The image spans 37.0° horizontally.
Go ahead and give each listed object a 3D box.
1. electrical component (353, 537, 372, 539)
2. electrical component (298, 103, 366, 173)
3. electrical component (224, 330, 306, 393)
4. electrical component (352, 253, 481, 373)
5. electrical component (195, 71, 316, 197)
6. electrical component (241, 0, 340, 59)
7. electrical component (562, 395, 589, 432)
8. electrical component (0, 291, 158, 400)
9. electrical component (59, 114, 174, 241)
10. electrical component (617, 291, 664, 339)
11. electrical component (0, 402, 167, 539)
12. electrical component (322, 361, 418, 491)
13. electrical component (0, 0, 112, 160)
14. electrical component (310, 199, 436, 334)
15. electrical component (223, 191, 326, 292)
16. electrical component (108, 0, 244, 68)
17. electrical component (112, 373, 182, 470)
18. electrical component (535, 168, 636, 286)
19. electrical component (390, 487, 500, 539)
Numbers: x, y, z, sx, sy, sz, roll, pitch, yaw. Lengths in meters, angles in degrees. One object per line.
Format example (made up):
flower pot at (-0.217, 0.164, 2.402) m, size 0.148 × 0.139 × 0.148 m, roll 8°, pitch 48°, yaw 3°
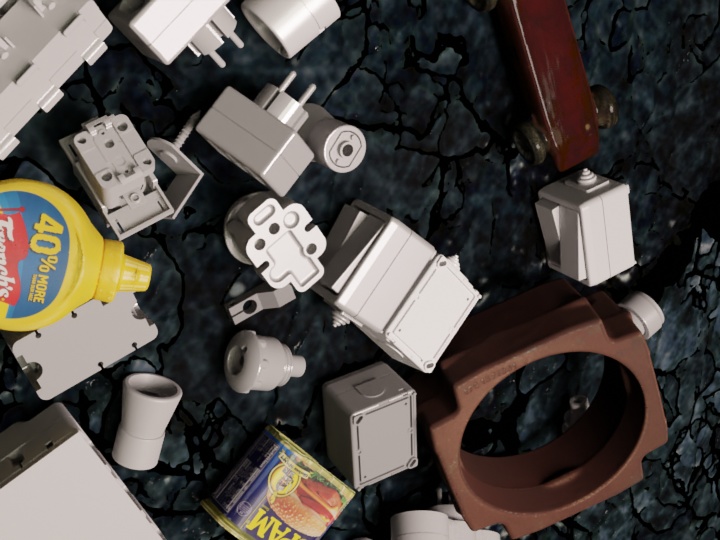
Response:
electrical component at (0.014, 0.269, 0.964) m, size 0.062 × 0.048 × 0.048 m, roll 30°, pitch 91°, yaw -42°
electrical component at (-0.025, -0.095, 0.789) m, size 0.044 × 0.065 × 0.044 m, roll -11°, pitch 114°, yaw -28°
electrical component at (-0.072, 0.073, 0.838) m, size 0.062 × 0.048 × 0.048 m, roll 9°, pitch 103°, yaw -40°
electrical component at (0.047, 0.025, 0.885) m, size 0.062 × 0.061 × 0.096 m, roll 44°, pitch 75°, yaw -35°
electrical component at (-0.062, -0.104, 0.754) m, size 0.076 × 0.066 × 0.047 m, roll -53°, pitch 160°, yaw -4°
electrical component at (-0.049, -0.181, 0.749) m, size 0.047 × 0.055 × 0.055 m, roll -45°, pitch 125°, yaw -5°
electrical component at (0.217, 0.151, 1.043) m, size 0.043 × 0.043 × 0.062 m, roll -28°, pitch 119°, yaw -20°
electrical component at (-0.196, 0.038, 0.741) m, size 0.089 × 0.056 × 0.050 m, roll -31°, pitch 121°, yaw -18°
electrical component at (-0.161, -0.066, 0.709) m, size 0.042 × 0.063 × 0.081 m, roll -31°, pitch 80°, yaw -18°
electrical component at (0.257, 0.053, 1.029) m, size 0.055 × 0.045 × 0.045 m, roll -38°, pitch 123°, yaw -14°
electrical component at (-0.211, 0.182, 0.782) m, size 0.089 × 0.062 × 0.150 m, roll -37°, pitch 123°, yaw -15°
electrical component at (0.007, 0.133, 0.901) m, size 0.062 × 0.061 × 0.096 m, roll -19°, pitch 125°, yaw -24°
electrical component at (-0.215, -0.128, 0.654) m, size 0.121 × 0.063 × 0.078 m, roll -49°, pitch 166°, yaw -6°
electrical component at (0.000, 0.000, 0.842) m, size 0.061 × 0.062 × 0.096 m, roll 35°, pitch 88°, yaw -36°
electrical component at (-0.066, -0.026, 0.795) m, size 0.058 × 0.057 × 0.078 m, roll -42°, pitch 124°, yaw -11°
electrical component at (-0.109, -0.169, 0.720) m, size 0.083 × 0.047 × 0.075 m, roll -48°, pitch 126°, yaw -7°
electrical component at (-0.161, 0.115, 0.801) m, size 0.044 × 0.044 × 0.065 m, roll 6°, pitch 109°, yaw -33°
electrical component at (0.196, -0.042, 0.945) m, size 0.061 × 0.062 × 0.096 m, roll -25°, pitch 119°, yaw -22°
electrical component at (0.080, 0.237, 0.985) m, size 0.138 × 0.052 × 0.073 m, roll 30°, pitch 49°, yaw -44°
